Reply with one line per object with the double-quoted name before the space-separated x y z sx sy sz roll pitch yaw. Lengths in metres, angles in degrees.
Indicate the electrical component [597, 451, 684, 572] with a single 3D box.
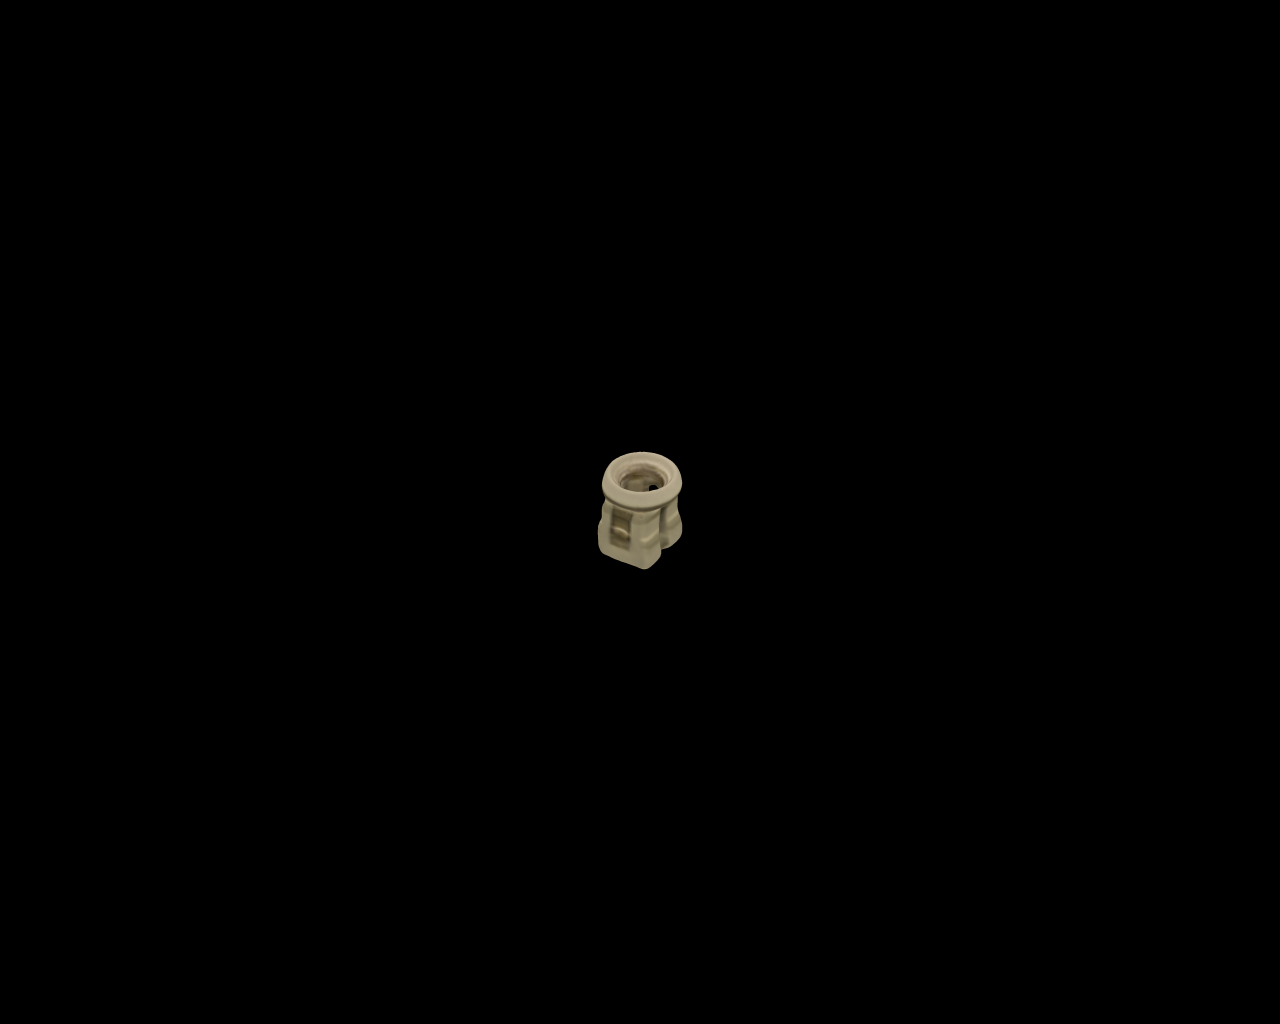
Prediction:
"electrical component" 0.001 -0.003 0.650 0.048 0.055 0.066 20 41 25
